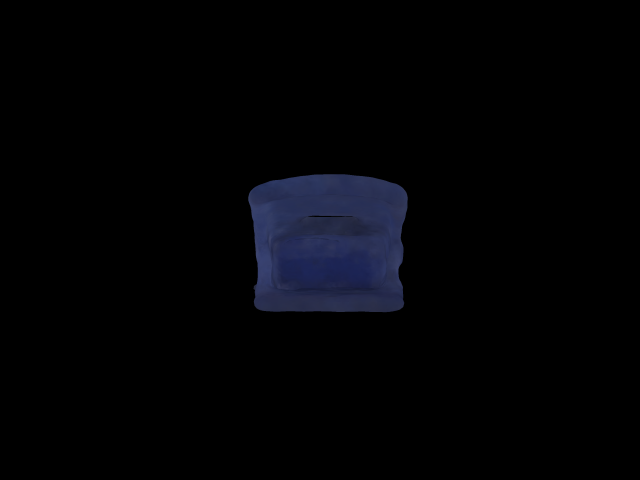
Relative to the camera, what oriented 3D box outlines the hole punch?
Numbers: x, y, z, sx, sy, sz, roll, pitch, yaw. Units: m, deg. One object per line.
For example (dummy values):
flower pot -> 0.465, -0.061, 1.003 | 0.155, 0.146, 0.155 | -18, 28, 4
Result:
hole punch -> 0.004, 0.001, 0.400 | 0.108, 0.091, 0.101 | 0, 4, 0
